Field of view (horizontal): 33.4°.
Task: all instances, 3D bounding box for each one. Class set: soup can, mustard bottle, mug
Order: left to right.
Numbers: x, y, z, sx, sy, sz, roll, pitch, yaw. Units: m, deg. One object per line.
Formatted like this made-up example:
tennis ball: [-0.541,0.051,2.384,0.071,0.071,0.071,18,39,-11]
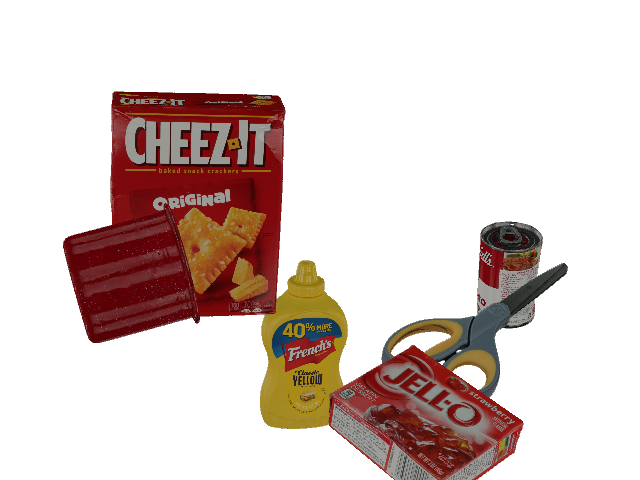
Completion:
mug: [-0.144,0.024,0.798,0.081,0.093,0.117,-15,18,-12]
mustard bottle: [-0.018,0.114,1.195,0.096,0.192,0.058,-2,19,-11]
soup can: [0.212,0.039,1.200,0.068,0.102,0.068,-1,29,0]

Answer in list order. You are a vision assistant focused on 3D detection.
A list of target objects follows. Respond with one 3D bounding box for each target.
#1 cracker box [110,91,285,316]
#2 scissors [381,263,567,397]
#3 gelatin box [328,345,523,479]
cracker box: [-0.121,-0.032,1.039,0.164,0.214,0.072,0,20,-10]
scissors: [0.142,0.072,0.825,0.201,0.016,0.096,-17,43,-25]
gelatin box: [0.060,0.106,0.623,0.073,0.030,0.089,-24,45,-37]
